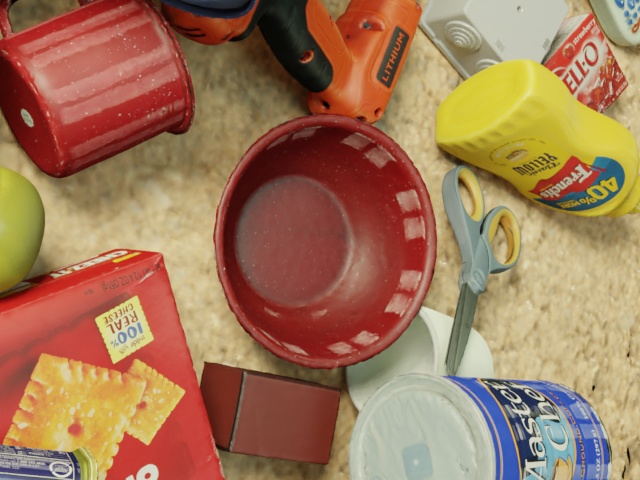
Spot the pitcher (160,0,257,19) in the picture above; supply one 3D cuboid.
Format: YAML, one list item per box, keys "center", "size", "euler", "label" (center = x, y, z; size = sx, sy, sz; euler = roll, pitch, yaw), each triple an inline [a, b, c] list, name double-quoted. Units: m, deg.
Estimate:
- center: [-0.034, -0.243, 0.520]
  size: [0.243, 0.149, 0.145]
  euler: [-63, 157, -11]
  label: "pitcher"

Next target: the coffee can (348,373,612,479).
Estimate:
- center: [0.101, 0.136, 0.660]
  size: [0.140, 0.103, 0.103]
  euler: [10, 84, -46]
  label: "coffee can"

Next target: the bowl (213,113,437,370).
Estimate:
- center: [-0.005, 0.001, 0.694]
  size: [0.161, 0.055, 0.162]
  euler: [0, 90, -29]
  label: "bowl"

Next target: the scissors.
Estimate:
- center: [0.099, 0.010, 0.750]
  size: [0.096, 0.016, 0.201]
  euler: [58, 33, -6]
  label: "scissors"

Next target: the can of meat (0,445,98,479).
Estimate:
- center: [-0.159, 0.147, 0.507]
  size: [0.083, 0.058, 0.102]
  euler: [11, 90, -23]
  label: "can of meat"

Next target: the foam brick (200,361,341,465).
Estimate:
- center: [-0.034, 0.111, 0.683]
  size: [0.078, 0.053, 0.051]
  euler: [16, 81, -35]
  label: "foam brick"

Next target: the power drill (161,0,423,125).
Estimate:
- center: [-0.006, -0.170, 0.664]
  size: [0.187, 0.057, 0.184]
  euler: [38, 70, -49]
  label: "power drill"

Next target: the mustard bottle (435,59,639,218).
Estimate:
- center: [0.183, -0.064, 0.808]
  size: [0.191, 0.096, 0.058]
  euler: [26, 54, -34]
  label: "mustard bottle"

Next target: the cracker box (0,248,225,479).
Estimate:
- center: [-0.142, 0.130, 0.594]
  size: [0.163, 0.072, 0.214]
  euler: [-21, 103, -32]
  label: "cracker box"

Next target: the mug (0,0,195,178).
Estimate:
- center: [-0.135, -0.096, 0.593]
  size: [0.081, 0.093, 0.117]
  euler: [-30, 90, -27]
  label: "mug"

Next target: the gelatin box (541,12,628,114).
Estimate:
- center: [0.204, -0.128, 0.862]
  size: [0.089, 0.030, 0.073]
  euler: [-47, 115, -26]
  label: "gelatin box"
